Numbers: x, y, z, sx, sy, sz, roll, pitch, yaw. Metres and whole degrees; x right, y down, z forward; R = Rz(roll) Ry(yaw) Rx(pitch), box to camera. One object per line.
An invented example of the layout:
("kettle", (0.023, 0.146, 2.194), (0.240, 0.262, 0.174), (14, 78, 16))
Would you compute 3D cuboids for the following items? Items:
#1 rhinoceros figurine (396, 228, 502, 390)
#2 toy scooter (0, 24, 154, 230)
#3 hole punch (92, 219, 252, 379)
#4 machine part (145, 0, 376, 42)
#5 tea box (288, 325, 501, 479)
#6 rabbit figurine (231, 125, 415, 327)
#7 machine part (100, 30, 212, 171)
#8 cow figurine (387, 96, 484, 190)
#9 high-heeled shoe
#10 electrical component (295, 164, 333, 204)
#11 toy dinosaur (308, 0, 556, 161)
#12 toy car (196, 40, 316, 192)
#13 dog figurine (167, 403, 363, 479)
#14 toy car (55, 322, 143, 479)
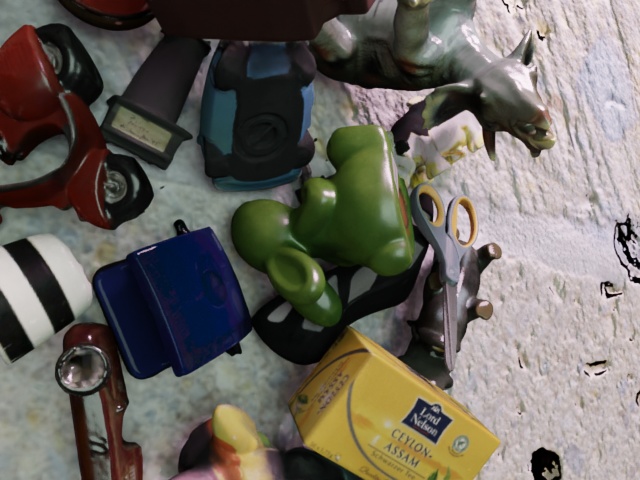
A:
("rhinoceros figurine", (0.133, 0.074, 0.585), (0.073, 0.112, 0.190), (24, 59, 0))
("toy scooter", (-0.230, -0.079, 0.436), (0.135, 0.075, 0.184), (-26, 85, -3))
("hole punch", (-0.116, 0.051, 0.464), (0.116, 0.092, 0.142), (-25, 91, -39))
("machine part", (-0.040, -0.247, 0.419), (0.202, 0.087, 0.201), (10, 60, 18))
("tea box", (0.067, 0.167, 0.488), (0.169, 0.068, 0.098), (36, 91, -20))
("rabbit figurine", (-0.001, -0.002, 0.503), (0.121, 0.170, 0.159), (52, 31, -57))
("machine part", (-0.149, -0.139, 0.505), (0.084, 0.039, 0.139), (22, 77, -14))
("cow figurine", (0.107, -0.109, 0.610), (0.167, 0.068, 0.098), (-32, 90, -30))
("high-heeled shoe", (0.033, 0.026, 0.574), (0.145, 0.086, 0.249), (18, 54, 7))
("electrical component", (0.010, -0.047, 0.580), (0.063, 0.021, 0.094), (-27, 96, -27))
("toy dinosaur", (0.054, -0.204, 0.542), (0.405, 0.192, 0.131), (23, 66, 24))
("toy car", (-0.066, -0.130, 0.503), (0.109, 0.161, 0.103), (-13, 46, -20))
("dog figurine", (-0.023, 0.227, 0.452), (0.219, 0.192, 0.108), (44, 73, -32))
("toy car", (-0.171, 0.165, 0.427), (0.053, 0.089, 0.202), (-9, 87, -23))
